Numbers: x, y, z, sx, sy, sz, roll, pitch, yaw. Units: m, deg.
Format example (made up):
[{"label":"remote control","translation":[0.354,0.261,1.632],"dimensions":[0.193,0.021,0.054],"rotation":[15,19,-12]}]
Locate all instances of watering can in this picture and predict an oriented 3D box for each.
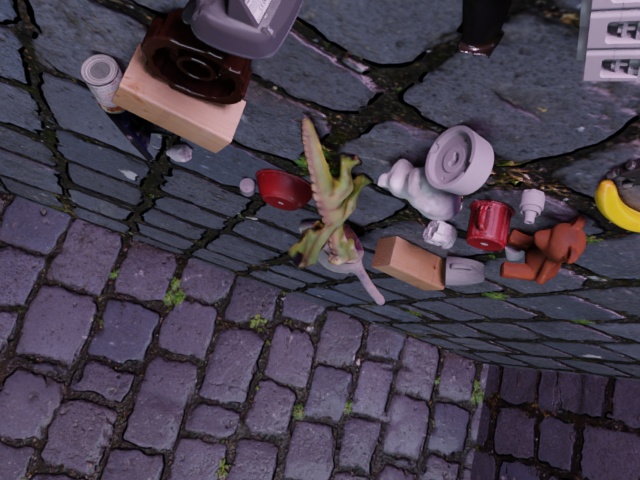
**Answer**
[{"label":"watering can","translation":[0.077,0.055,1.504],"dimensions":[0.349,0.105,0.221],"rotation":[41,164,5]}]

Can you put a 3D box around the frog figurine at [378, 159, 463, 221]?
[{"label":"frog figurine","translation":[0.184,-0.095,0.965],"dimensions":[0.159,0.123,0.137],"rotation":[-2,177,19]}]

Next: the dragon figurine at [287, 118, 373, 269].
[{"label":"dragon figurine","translation":[0.003,-0.054,1.072],"dimensions":[0.122,0.245,0.404],"rotation":[12,166,29]}]
